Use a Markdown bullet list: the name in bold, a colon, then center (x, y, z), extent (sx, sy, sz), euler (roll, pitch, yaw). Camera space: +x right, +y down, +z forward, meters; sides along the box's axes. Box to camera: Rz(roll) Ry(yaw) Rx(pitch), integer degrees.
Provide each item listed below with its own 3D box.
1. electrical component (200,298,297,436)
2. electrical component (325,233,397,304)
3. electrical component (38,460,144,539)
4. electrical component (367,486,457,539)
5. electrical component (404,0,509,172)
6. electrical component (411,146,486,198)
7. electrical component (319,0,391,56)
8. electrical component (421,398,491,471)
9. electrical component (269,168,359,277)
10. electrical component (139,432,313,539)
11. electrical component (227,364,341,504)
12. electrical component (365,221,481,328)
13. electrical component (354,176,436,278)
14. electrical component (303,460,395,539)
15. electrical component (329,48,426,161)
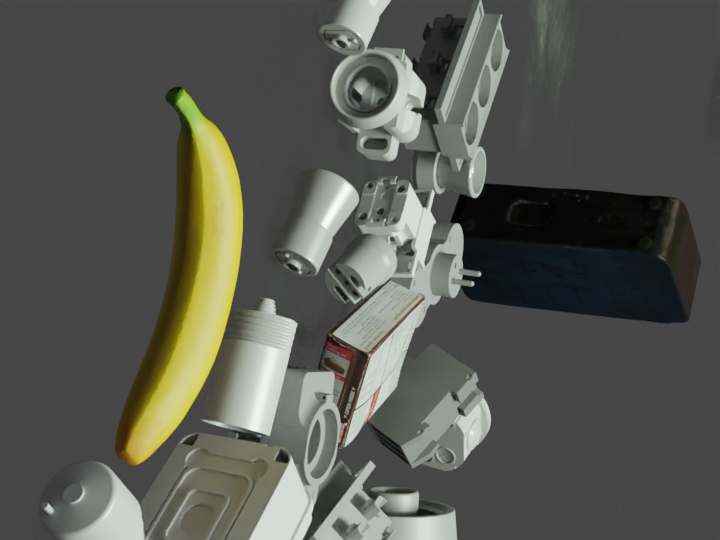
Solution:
- **electrical component**: center (-0.066, 0.057, 0.655), extent (0.043, 0.043, 0.081), euler (41, 60, -64)
- **electrical component**: center (0.000, 0.000, 0.802), extent (0.046, 0.040, 0.040), euler (-44, 137, -49)
- **electrical component**: center (-0.128, 0.127, 0.535), extent (0.078, 0.040, 0.040), euler (70, 35, -49)
- **electrical component**: center (0.025, 0.203, 0.846), extent (0.108, 0.108, 0.060), euler (10, 82, -68)
- **electrical component**: center (0.077, -0.156, 0.902), extent (0.078, 0.063, 0.121), euler (65, 39, -53)
- **electrical component**: center (0.077, -0.087, 0.935), extent (0.045, 0.055, 0.045), euler (8, 90, -68)
- **electrical component**: center (-0.002, -0.180, 0.736), extent (0.065, 0.044, 0.044), euler (-68, 154, -20)
- **electrical component**: center (0.073, 0.137, 0.970), extent (0.051, 0.080, 0.080), euler (-45, 138, -49)
- **electrical component**: center (-0.033, -0.029, 0.712), extent (0.065, 0.044, 0.044), euler (-66, 153, -24)
- **electrical component**: center (-0.083, 0.155, 0.603), extent (0.113, 0.078, 0.057), euler (-61, 147, -41)
- **electrical component**: center (-0.049, 0.107, 0.696), extent (0.050, 0.056, 0.089), euler (12, 86, -68)
- **electrical component**: center (0.064, 0.003, 0.910), extent (0.138, 0.074, 0.052), euler (-47, 139, -54)
- **electrical component**: center (0.027, -0.036, 0.844), extent (0.063, 0.042, 0.081), euler (58, 39, -51)
- **electrical component**: center (-0.025, 0.189, 0.738), extent (0.078, 0.063, 0.121), euler (-45, 177, 22)
- **electrical component**: center (0.012, -0.123, 0.765), extent (0.057, 0.058, 0.078), euler (27, 73, -69)
